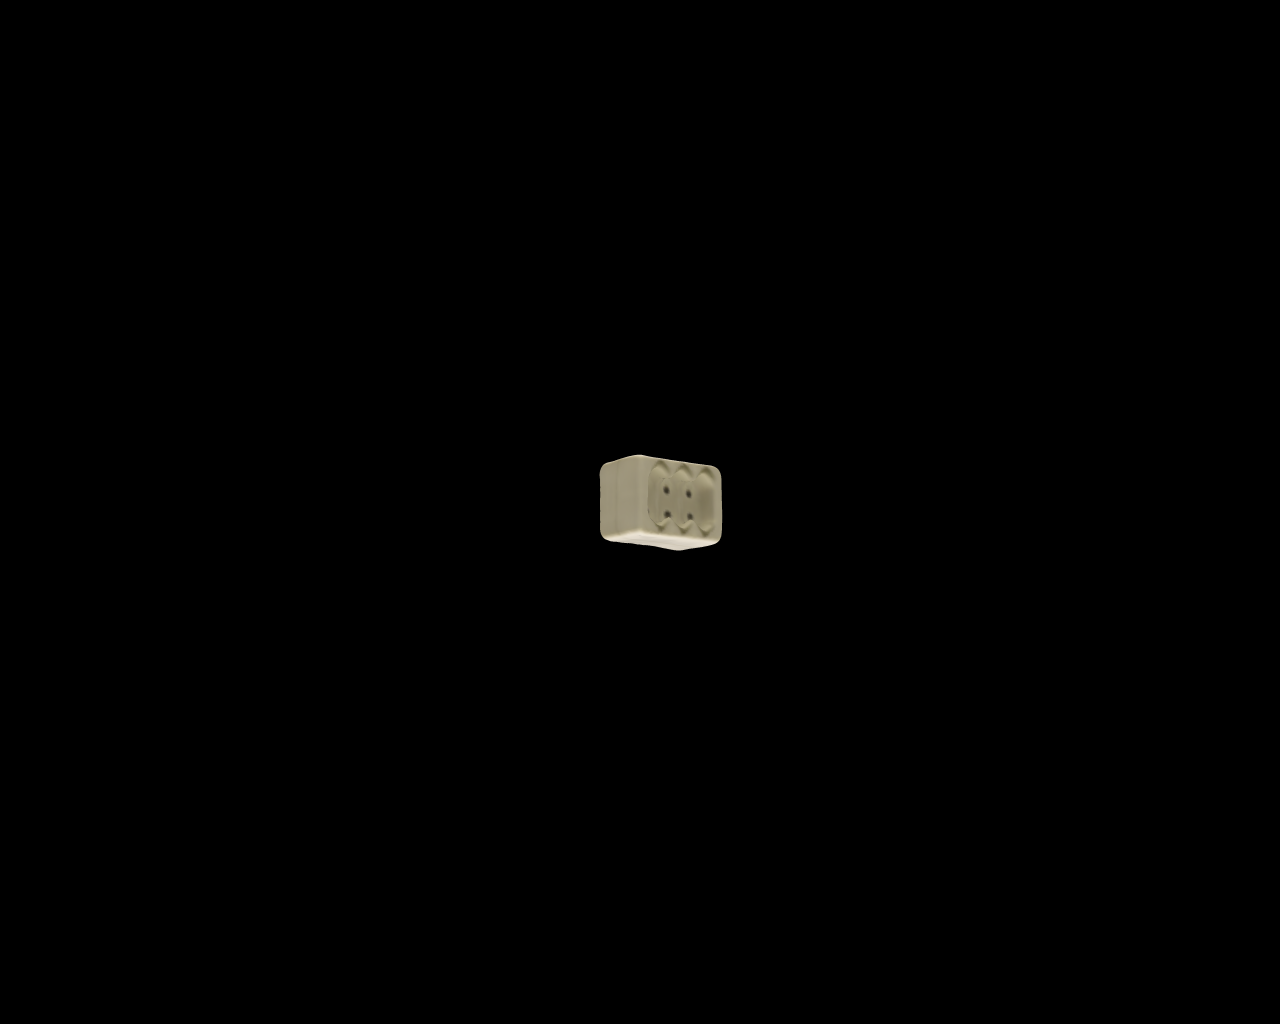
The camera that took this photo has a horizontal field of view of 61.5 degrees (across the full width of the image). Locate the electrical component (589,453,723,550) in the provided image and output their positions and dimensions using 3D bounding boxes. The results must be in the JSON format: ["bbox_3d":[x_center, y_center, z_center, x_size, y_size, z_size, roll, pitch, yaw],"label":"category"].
[{"bbox_3d":[0.001,-0.003,0.650,0.066,0.047,0.076,8,-13,-39],"label":"electrical component"}]
